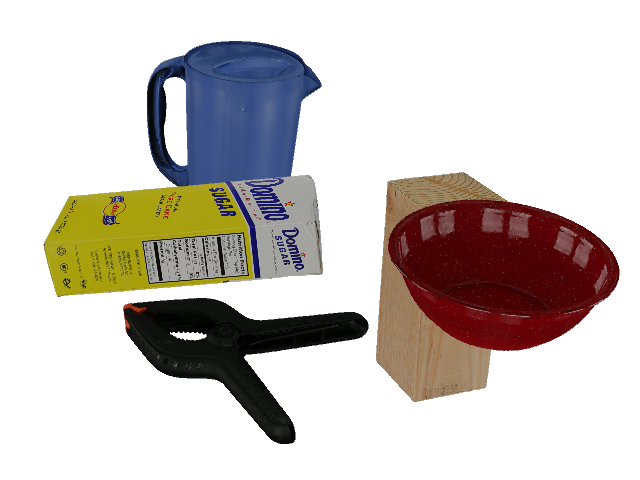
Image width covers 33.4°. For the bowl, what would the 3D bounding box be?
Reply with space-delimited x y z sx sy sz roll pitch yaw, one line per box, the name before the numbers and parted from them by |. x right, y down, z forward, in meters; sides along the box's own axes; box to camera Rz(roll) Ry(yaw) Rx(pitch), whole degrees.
bowl | 0.127 0.031 0.763 0.162 0.055 0.162 2 30 -1

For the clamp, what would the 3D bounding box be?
clamp | -0.072 0.087 0.920 0.210 0.036 0.164 18 36 25

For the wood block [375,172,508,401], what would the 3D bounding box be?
wood block | 0.119 0.046 1.077 0.090 0.206 0.091 -8 26 -21

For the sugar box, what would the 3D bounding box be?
sugar box | -0.088 -0.006 0.720 0.176 0.048 0.093 -8 23 1

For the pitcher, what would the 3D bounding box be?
pitcher | -0.101 -0.095 1.201 0.149 0.243 0.144 29 36 36
